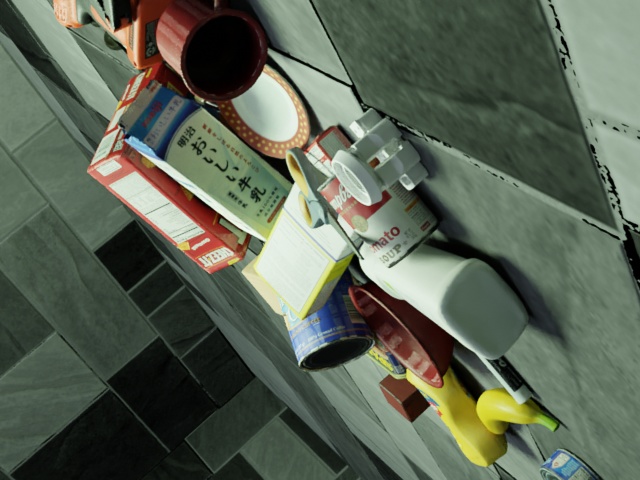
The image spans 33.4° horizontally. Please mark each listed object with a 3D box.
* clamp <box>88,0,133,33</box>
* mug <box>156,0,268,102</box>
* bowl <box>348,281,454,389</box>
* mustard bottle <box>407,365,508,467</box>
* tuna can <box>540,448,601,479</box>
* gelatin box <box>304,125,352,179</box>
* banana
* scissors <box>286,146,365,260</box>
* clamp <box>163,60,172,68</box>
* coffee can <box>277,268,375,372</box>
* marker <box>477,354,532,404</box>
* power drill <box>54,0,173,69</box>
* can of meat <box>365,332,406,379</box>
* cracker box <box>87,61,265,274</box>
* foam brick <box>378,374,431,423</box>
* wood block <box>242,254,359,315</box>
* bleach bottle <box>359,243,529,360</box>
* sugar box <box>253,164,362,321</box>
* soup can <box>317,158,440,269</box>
[{"bbox_3d":[-0.248,-0.324,1.127,0.165,0.036,0.210,-3,115,60],"label":"clamp"},{"bbox_3d":[-0.110,-0.204,1.046,0.082,0.093,0.117,44,137,48],"label":"mug"},{"bbox_3d":[0.107,0.098,1.263,0.162,0.055,0.162,47,168,12],"label":"bowl"},{"bbox_3d":[0.163,0.198,1.366,0.191,0.058,0.096,53,-179,-16],"label":"mustard bottle"},{"bbox_3d":[0.293,0.281,1.220,0.086,0.033,0.086,46,168,12],"label":"tuna can"},{"bbox_3d":[0.026,-0.071,1.085,0.089,0.030,0.073,50,170,-3],"label":"gelatin box"},{"bbox_3d":[0.215,0.203,1.246,0.069,0.037,0.198,49,169,2],"label":"banana"},{"bbox_3d":[0.007,-0.017,1.074,0.096,0.016,0.202,83,164,-46],"label":"scissors"},{"bbox_3d":[-0.207,-0.261,1.310,0.171,0.039,0.120,50,169,13],"label":"clamp"},{"bbox_3d":[0.001,0.085,1.373,0.103,0.103,0.140,77,175,-66],"label":"coffee can"},{"bbox_3d":[0.185,0.128,1.161,0.121,0.020,0.020,49,168,-2],"label":"marker"},{"bbox_3d":[-0.247,-0.298,1.232,0.188,0.057,0.184,39,145,26],"label":"power drill"},{"bbox_3d":[0.087,0.125,1.424,0.102,0.057,0.084,35,160,48],"label":"can of meat"},{"bbox_3d":[-0.164,-0.089,1.318,0.072,0.164,0.213,-21,129,37],"label":"cracker box"},{"bbox_3d":[0.129,0.196,1.444,0.051,0.078,0.053,39,163,44],"label":"foam brick"},{"bbox_3d":[-0.031,0.057,1.555,0.091,0.090,0.206,52,168,-13],"label":"wood block"},{"bbox_3d":[0.101,0.038,1.070,0.102,0.068,0.251,44,174,-27],"label":"bleach bottle"},{"bbox_3d":[-0.008,0.002,1.207,0.093,0.048,0.176,46,134,16],"label":"sugar box"},{"bbox_3d":[0.056,-0.032,1.008,0.102,0.068,0.068,49,169,-1],"label":"soup can"}]
